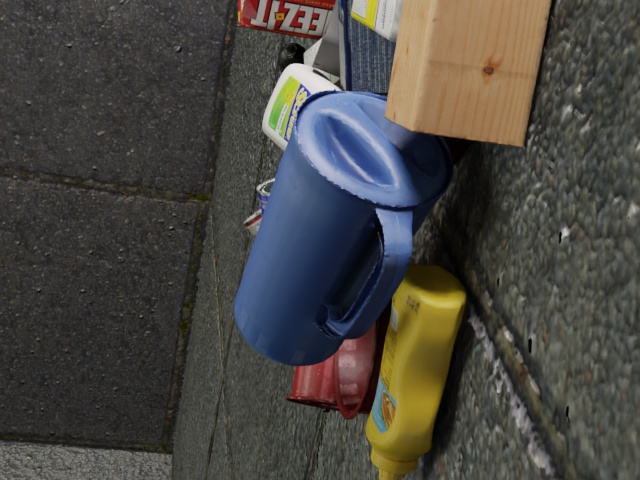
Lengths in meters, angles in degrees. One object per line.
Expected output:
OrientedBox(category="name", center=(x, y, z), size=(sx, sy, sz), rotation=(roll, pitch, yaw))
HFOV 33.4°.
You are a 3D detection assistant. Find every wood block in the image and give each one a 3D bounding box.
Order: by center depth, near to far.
OrientedBox(category="wood block", center=(0.115, -0.182, 0.790), size=(0.090, 0.090, 0.206), rotation=(-125, 43, -74))

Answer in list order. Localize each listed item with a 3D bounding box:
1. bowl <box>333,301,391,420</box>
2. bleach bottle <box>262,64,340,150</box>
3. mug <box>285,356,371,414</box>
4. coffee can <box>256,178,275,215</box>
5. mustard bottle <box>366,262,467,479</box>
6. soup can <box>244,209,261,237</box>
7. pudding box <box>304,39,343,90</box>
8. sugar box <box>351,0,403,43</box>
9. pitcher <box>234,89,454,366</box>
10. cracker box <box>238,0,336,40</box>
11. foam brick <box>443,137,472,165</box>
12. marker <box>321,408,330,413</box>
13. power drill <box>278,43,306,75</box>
OrientedBox(category="bowl", center=(0.058, 0.093, 1.018), size=(0.162, 0.055, 0.162), rotation=(-174, 90, -79))
OrientedBox(category="bleach bottle", center=(0.005, -0.128, 1.174), size=(0.102, 0.068, 0.251), rotation=(-65, 22, 7))
OrientedBox(category="mug", center=(0.020, 0.139, 1.140), size=(0.117, 0.093, 0.081), rotation=(33, -117, -61))
OrientedBox(category="coffee can", center=(-0.008, 0.001, 1.180), size=(0.103, 0.102, 0.140), rotation=(-124, 23, -74))
OrientedBox(category="mustard bottle", center=(0.076, 0.122, 0.899), size=(0.096, 0.058, 0.192), rotation=(-109, 27, -70))
OrientedBox(category="soup can", center=(-0.047, -0.002, 1.450), size=(0.102, 0.068, 0.068), rotation=(54, 171, -6))
OrientedBox(category="pudding box", center=(0.022, -0.218, 1.341), size=(0.114, 0.039, 0.090), rotation=(-32, 50, 50))
OrientedBox(category="sugar box", center=(0.089, -0.197, 0.932), size=(0.176, 0.093, 0.048), rotation=(-111, 29, -68))
OrientedBox(category="pitcher", center=(0.009, 0.007, 0.903), size=(0.149, 0.145, 0.243), rotation=(-47, -13, -45))
OrientedBox(category="cracker box", center=(-0.004, -0.346, 1.314), size=(0.214, 0.164, 0.072), rotation=(110, 165, -51))
OrientedBox(category="foam brick", center=(0.100, -0.111, 0.928), size=(0.051, 0.053, 0.078), rotation=(126, 148, -69))
OrientedBox(category="marker", center=(0.009, 0.156, 1.331), size=(0.020, 0.020, 0.121), rotation=(117, 157, -61))
OrientedBox(category="power drill", center=(-0.024, -0.155, 1.470), size=(0.184, 0.057, 0.187), rotation=(62, -151, -64))
